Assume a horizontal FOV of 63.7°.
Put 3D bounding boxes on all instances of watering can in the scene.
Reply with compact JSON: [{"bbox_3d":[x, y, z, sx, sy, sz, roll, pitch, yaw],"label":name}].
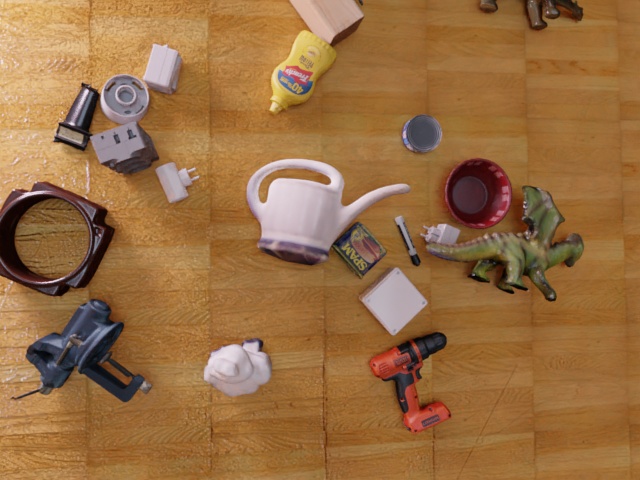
[{"bbox_3d":[0.003,-0.055,1.088,0.348,0.103,0.226,10,82,11],"label":"watering can"}]

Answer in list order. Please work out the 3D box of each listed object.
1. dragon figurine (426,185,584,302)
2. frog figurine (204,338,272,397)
[{"bbox_3d":[0.443,-0.007,1.157,0.408,0.122,0.244,24,83,-21],"label":"dragon figurine"},{"bbox_3d":[-0.165,0.267,1.043,0.137,0.159,0.123,7,90,-8],"label":"frog figurine"}]
